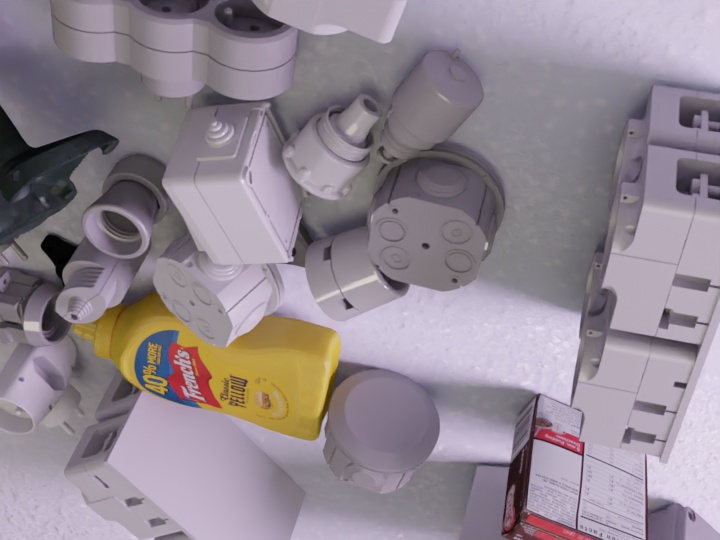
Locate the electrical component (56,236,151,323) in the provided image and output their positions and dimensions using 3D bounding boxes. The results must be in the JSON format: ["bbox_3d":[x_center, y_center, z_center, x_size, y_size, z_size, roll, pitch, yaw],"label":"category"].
[{"bbox_3d":[-0.176,0.003,0.724,0.043,0.081,0.043,9,134,10],"label":"electrical component"}]

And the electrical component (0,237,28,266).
[{"bbox_3d":[-0.260,-0.032,0.742,0.083,0.047,0.075,-13,127,28],"label":"electrical component"}]

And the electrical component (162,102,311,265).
[{"bbox_3d":[-0.077,-0.054,0.639,0.061,0.061,0.096,-2,144,19],"label":"electrical component"}]

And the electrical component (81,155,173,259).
[{"bbox_3d":[-0.147,-0.041,0.690,0.045,0.055,0.045,9,134,10],"label":"electrical component"}]

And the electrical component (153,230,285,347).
[{"bbox_3d":[-0.093,0.007,0.707,0.080,0.051,0.080,30,146,24],"label":"electrical component"}]

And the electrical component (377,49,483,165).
[{"bbox_3d":[0.035,-0.087,0.598,0.040,0.040,0.078,32,134,-13],"label":"electrical component"}]

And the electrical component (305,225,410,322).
[{"bbox_3d":[0.000,0.000,0.683,0.047,0.055,0.055,-20,124,28],"label":"electrical component"}]

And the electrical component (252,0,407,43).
[{"bbox_3d":[-0.055,-0.181,0.491,0.186,0.105,0.060,22,135,-3],"label":"electrical component"}]

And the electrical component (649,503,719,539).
[{"bbox_3d":[0.247,0.250,0.801,0.109,0.108,0.056,41,134,-21],"label":"electrical component"}]

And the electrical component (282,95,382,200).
[{"bbox_3d":[-0.012,-0.075,0.623,0.048,0.048,0.062,34,127,-14],"label":"electrical component"}]

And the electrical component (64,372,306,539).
[{"bbox_3d":[-0.136,0.171,0.853,0.060,0.105,0.186,-21,123,33],"label":"electrical component"}]

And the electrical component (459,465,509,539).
[{"bbox_3d":[0.113,0.223,0.820,0.056,0.108,0.108,1,133,21],"label":"electrical component"}]

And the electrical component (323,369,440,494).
[{"bbox_3d":[0.013,0.116,0.771,0.080,0.080,0.051,19,141,0],"label":"electrical component"}]

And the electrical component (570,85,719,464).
[{"bbox_3d":[0.162,0.004,0.596,0.060,0.105,0.186,10,135,9],"label":"electrical component"}]

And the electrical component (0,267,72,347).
[{"bbox_3d":[-0.248,0.030,0.800,0.055,0.048,0.066,11,135,19],"label":"electrical component"}]

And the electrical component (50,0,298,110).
[{"bbox_3d":[-0.104,-0.122,0.601,0.138,0.052,0.073,15,135,5],"label":"electrical component"}]

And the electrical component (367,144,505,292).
[{"bbox_3d":[0.044,-0.030,0.641,0.080,0.051,0.080,9,134,10],"label":"electrical component"}]

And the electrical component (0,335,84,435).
[{"bbox_3d":[-0.245,0.096,0.838,0.043,0.077,0.079,-17,126,30],"label":"electrical component"}]
